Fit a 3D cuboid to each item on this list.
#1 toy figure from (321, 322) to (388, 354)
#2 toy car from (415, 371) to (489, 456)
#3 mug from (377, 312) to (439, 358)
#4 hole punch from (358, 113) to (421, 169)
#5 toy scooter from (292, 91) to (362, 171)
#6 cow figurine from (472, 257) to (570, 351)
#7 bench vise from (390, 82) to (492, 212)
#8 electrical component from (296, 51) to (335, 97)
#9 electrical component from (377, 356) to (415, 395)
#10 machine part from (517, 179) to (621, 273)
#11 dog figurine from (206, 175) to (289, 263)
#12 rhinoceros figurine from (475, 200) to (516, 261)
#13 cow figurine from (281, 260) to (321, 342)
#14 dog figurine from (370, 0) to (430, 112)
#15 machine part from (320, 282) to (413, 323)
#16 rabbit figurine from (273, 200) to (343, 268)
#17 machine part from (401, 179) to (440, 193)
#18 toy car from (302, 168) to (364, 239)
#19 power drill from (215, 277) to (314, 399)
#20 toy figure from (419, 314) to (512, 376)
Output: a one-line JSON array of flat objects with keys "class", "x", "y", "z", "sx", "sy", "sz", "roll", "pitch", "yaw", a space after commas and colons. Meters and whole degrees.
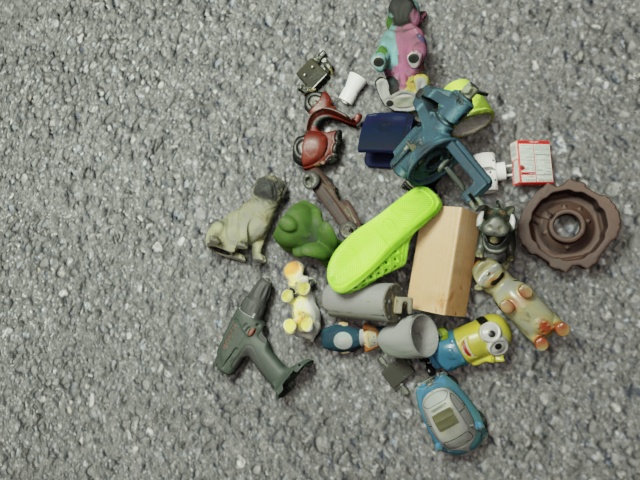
[{"class": "toy figure", "x": 0.081, "y": 0.206, "z": 1.128, "sx": 0.155, "sy": 0.058, "sz": 0.064, "roll": -4, "pitch": 121, "yaw": 15}, {"class": "toy car", "x": 0.251, "y": 0.340, "z": 1.037, "sx": 0.109, "sy": 0.103, "sz": 0.161, "roll": -31, "pitch": 79, "yaw": 11}, {"class": "mug", "x": 0.170, "y": 0.183, "z": 1.059, "sx": 0.107, "sy": 0.109, "sz": 0.080, "roll": -20, "pitch": 118, "yaw": 45}, {"class": "hole punch", "x": 0.143, "y": -0.218, "z": 1.137, "sx": 0.142, "sy": 0.092, "sz": 0.115, "roll": 4, "pitch": 82, "yaw": 20}, {"class": "toy scooter", "x": 0.019, "y": -0.237, "z": 1.184, "sx": 0.135, "sy": 0.075, "sz": 0.183, "roll": 11, "pitch": 83, "yaw": 16}, {"class": "cow figurine", "x": 0.371, "y": 0.109, "z": 1.026, "sx": 0.195, "sy": 0.127, "sz": 0.085, "roll": 45, "pitch": 98, "yaw": 2}, {"class": "bench vise", "x": 0.241, "y": -0.161, "z": 0.983, "sx": 0.223, "sy": 0.128, "sz": 0.241, "roll": -43, "pitch": 60, "yaw": 23}, {"class": "electrical component", "x": -0.012, "y": -0.375, "z": 1.220, "sx": 0.102, "sy": 0.045, "sz": 0.078, "roll": -38, "pitch": 77, "yaw": 10}, {"class": "electrical component", "x": 0.164, "y": 0.271, "z": 1.112, "sx": 0.063, "sy": 0.021, "sz": 0.094, "roll": -39, "pitch": 74, "yaw": 9}, {"class": "machine part", "x": 0.473, "y": -0.026, "z": 1.031, "sx": 0.180, "sy": 0.056, "sz": 0.179, "roll": -2, "pitch": 84, "yaw": 18}, {"class": "dog figurine", "x": -0.170, "y": -0.057, "z": 1.221, "sx": 0.173, "sy": 0.121, "sz": 0.190, "roll": 8, "pitch": 68, "yaw": 22}, {"class": "rhinoceros figurine", "x": 0.334, "y": -0.019, "z": 1.004, "sx": 0.073, "sy": 0.190, "sz": 0.112, "roll": 10, "pitch": 99, "yaw": 20}, {"class": "cow figurine", "x": -0.034, "y": 0.131, "z": 1.160, "sx": 0.068, "sy": 0.098, "sz": 0.167, "roll": -16, "pitch": 61, "yaw": 19}, {"class": "dog figurine", "x": 0.181, "y": -0.403, "z": 1.141, "sx": 0.109, "sy": 0.191, "sz": 0.219, "roll": -2, "pitch": 50, "yaw": 20}, {"class": "machine part", "x": 0.087, "y": 0.122, "z": 1.086, "sx": 0.243, "sy": 0.079, "sz": 0.079, "roll": -4, "pitch": 82, "yaw": 47}, {"class": "rabbit figurine", "x": -0.002, "y": -0.003, "z": 1.138, "sx": 0.170, "sy": 0.159, "sz": 0.121, "roll": 34, "pitch": 85, "yaw": 2}, {"class": "machine part", "x": 0.235, "y": -0.145, "z": 1.120, "sx": 0.084, "sy": 0.039, "sz": 0.139, "roll": 45, "pitch": 112, "yaw": 24}, {"class": "toy car", "x": 0.037, "y": -0.073, "z": 1.151, "sx": 0.053, "sy": 0.089, "sz": 0.202, "roll": -40, "pitch": 74, "yaw": 13}, {"class": "power drill", "x": -0.116, "y": 0.226, "z": 1.173, "sx": 0.207, "sy": 0.086, "sz": 0.232, "roll": 37, "pitch": 97, "yaw": 13}, {"class": "toy figure", "x": 0.284, "y": 0.201, "z": 1.053, "sx": 0.180, "sy": 0.089, "sz": 0.082, "roll": -28, "pitch": 116, "yaw": 22}]
